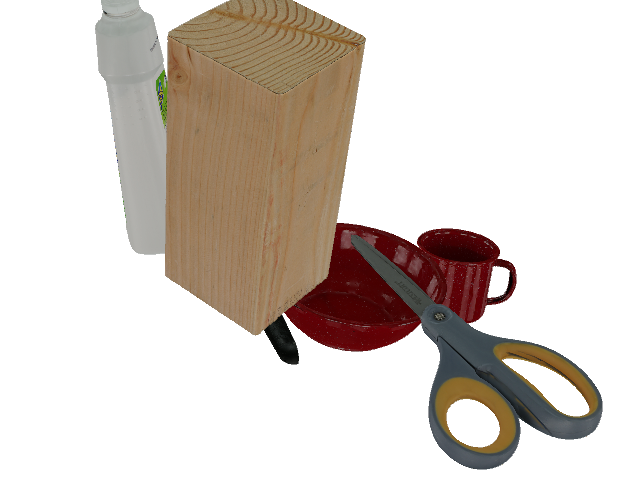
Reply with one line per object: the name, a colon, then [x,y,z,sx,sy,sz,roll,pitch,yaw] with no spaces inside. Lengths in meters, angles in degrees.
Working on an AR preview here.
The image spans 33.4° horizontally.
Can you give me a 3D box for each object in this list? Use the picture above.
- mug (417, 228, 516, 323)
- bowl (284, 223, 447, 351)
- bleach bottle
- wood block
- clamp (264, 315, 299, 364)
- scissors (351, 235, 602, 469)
mug: [0.163,0.043,1.208,0.117,0.081,0.093,6,25,0]
bowl: [0.026,0.048,0.931,0.162,0.055,0.162,7,30,-5]
bleach bottle: [-0.160,-0.113,0.963,0.068,0.251,0.102,-6,37,-1]
wood block: [-0.042,-0.050,0.716,0.091,0.206,0.090,32,47,23]
clamp: [-0.060,0.064,1.162,0.210,0.036,0.164,16,31,25]
scissors: [0.059,0.059,0.590,0.096,0.016,0.202,-34,46,-31]
